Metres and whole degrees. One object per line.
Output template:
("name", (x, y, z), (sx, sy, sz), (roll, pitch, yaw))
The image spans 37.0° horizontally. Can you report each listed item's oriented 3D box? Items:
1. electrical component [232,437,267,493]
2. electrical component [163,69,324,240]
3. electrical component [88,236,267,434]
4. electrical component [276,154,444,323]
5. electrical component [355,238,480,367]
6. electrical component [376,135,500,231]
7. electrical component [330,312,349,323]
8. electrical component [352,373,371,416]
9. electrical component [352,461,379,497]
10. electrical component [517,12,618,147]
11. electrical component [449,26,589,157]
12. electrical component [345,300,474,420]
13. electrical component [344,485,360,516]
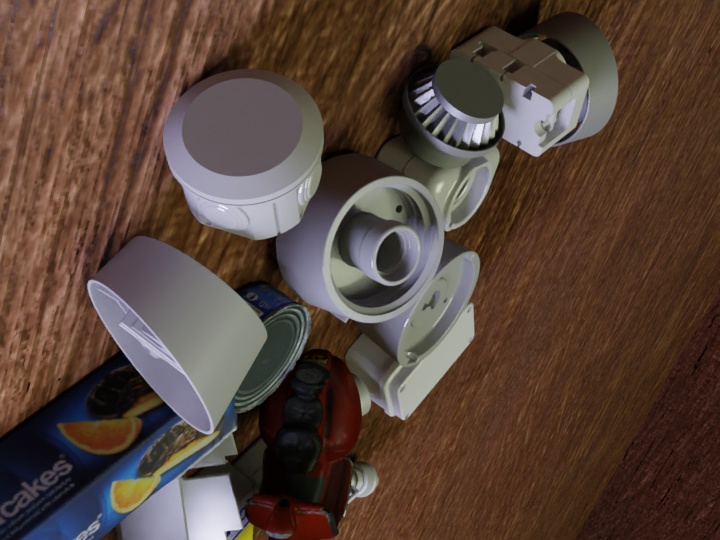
("electrical component", (-0.052, 0.168, 0.861), (0.066, 0.077, 0.047), (-42, 153, -30))
("electrical component", (-0.058, -0.059, 0.556), (0.080, 0.080, 0.051), (-47, 160, -21))
("electrical component", (-0.099, 0.031, 0.568), (0.064, 0.099, 0.099), (-54, 158, -20))
("electrical component", (0.006, -0.017, 0.704), (0.108, 0.060, 0.108), (-14, 114, -33))
("electrical component", (0.041, 0.017, 0.867), (0.108, 0.060, 0.108), (-43, 153, -28))
("electrical component", (0.058, -0.069, 0.793), (0.095, 0.059, 0.053), (-29, 145, -47))
("electrical component", (0.000, 0.000, 0.791), (0.081, 0.042, 0.063), (-51, 158, -11))
("electrical component", (-0.020, 0.113, 0.901), (0.046, 0.040, 0.040), (-27, 143, -39))
("electrical component", (-0.008, 0.205, 1.049), (0.035, 0.035, 0.061), (-59, 154, 7))
("electrical component", (0.155, -0.147, 0.838), (0.064, 0.099, 0.099), (-27, 143, -38))
("electrical component", (0.115, -0.133, 0.782), (0.056, 0.089, 0.050), (-37, 150, -35))
("electrical component", (0.047, 0.066, 0.947), (0.113, 0.057, 0.078), (-48, 155, -19))
("electrical component", (-0.040, 0.205, 0.979), (0.081, 0.042, 0.063), (-35, 145, -42))
